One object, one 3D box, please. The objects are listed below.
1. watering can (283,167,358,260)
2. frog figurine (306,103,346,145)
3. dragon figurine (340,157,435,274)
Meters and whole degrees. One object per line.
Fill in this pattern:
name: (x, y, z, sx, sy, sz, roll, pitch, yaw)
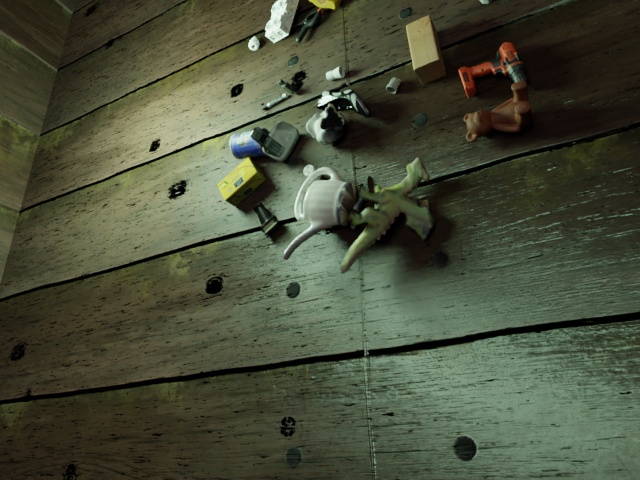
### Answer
watering can: (0.005, -0.086, 1.708, 0.224, 0.102, 0.353, 5, 69, 32)
frog figurine: (0.017, -0.408, 1.877, 0.158, 0.122, 0.139, 152, 122, -62)
dragon figurine: (0.226, -0.066, 1.575, 0.243, 0.120, 0.415, 12, 76, 26)
